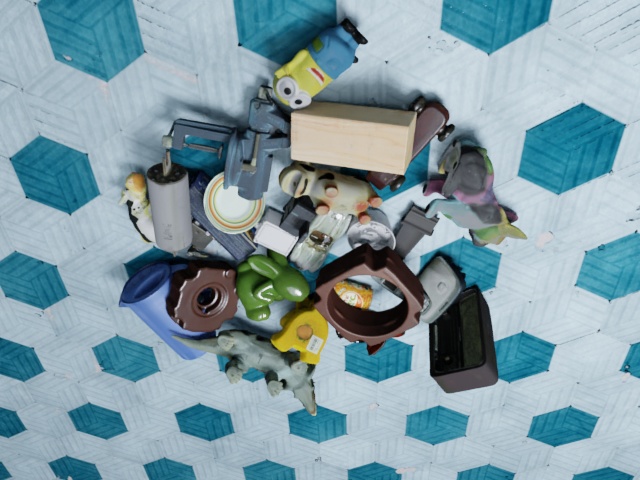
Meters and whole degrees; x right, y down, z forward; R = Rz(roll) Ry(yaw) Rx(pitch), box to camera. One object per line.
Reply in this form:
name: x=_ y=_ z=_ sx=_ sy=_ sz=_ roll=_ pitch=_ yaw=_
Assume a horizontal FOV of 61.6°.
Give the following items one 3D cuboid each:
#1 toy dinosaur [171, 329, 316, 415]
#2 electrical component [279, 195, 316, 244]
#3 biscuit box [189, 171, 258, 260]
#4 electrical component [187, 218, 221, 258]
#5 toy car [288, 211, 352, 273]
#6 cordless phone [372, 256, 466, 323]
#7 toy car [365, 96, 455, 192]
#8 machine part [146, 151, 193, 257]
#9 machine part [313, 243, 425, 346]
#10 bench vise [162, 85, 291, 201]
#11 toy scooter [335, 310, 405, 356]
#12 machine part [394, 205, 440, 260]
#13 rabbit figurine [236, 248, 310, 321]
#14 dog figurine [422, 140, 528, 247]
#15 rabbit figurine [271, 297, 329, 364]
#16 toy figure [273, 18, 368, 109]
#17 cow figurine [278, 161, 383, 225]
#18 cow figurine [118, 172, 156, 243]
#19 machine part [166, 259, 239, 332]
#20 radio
toy dinosaur: x=-0.157 y=0.286 z=1.324 sx=0.405 sy=0.192 sz=0.131 roll=29 pitch=87 yaw=-6
electrical component: x=-0.046 y=-0.045 z=1.094 sx=0.048 sy=0.119 sz=0.075 roll=30 pitch=126 yaw=-16
biscuit box: x=-0.214 y=-0.050 z=1.143 sx=0.063 sy=0.059 sz=0.202 roll=-27 pitch=120 yaw=24
electrical component: x=-0.264 y=-0.006 z=1.190 sx=0.102 sy=0.045 sz=0.078 roll=-36 pitch=117 yaw=27
toy car: x=-0.002 y=-0.004 z=1.158 sx=0.073 sy=0.056 sz=0.201 roll=25 pitch=125 yaw=-13
cordless phone: x=0.217 y=0.083 z=1.196 sx=0.184 sy=0.089 sz=0.146 roll=33 pitch=125 yaw=2
toy car: x=0.164 y=-0.177 z=1.013 sx=0.089 sy=0.053 sz=0.202 roll=38 pitch=123 yaw=-5
machine part: x=-0.293 y=-0.063 z=1.054 sx=0.079 sy=0.079 sz=0.243 roll=8 pitch=130 yaw=0
machine part: x=0.104 y=0.117 z=1.146 sx=0.201 sy=0.087 sz=0.201 roll=-32 pitch=112 yaw=28
bench vise: x=-0.171 y=-0.187 z=1.003 sx=0.241 sy=0.129 sz=0.223 roll=9 pitch=125 yaw=-6
toy scooter: x=0.111 y=0.223 z=1.307 sx=0.184 sy=0.075 sz=0.135 roll=14 pitch=126 yaw=-10
machine part: x=0.192 y=-0.009 z=1.148 sx=0.084 sy=0.039 sz=0.138 roll=22 pitch=124 yaw=-17
rabbit figurine: x=-0.096 y=0.087 z=1.191 sx=0.170 sy=0.121 sz=0.159 roll=-6 pitch=110 yaw=39
dog figurine: x=0.319 y=-0.077 z=1.044 sx=0.219 sy=0.108 sz=0.191 roll=20 pitch=123 yaw=-14
rabbit figurine: x=-0.048 y=0.194 z=1.265 sx=0.122 sy=0.173 sz=0.162 roll=18 pitch=82 yaw=-9
toy figure: x=-0.003 y=-0.299 z=0.924 sx=0.180 sy=0.089 sz=0.082 roll=-40 pitch=98 yaw=19
cow figurine: x=0.013 y=-0.106 z=1.052 sx=0.195 sy=0.127 sz=0.085 roll=11 pitch=123 yaw=-21
cow figurine: x=-0.377 y=-0.066 z=1.147 sx=0.098 sy=0.068 sz=0.167 roll=-13 pitch=124 yaw=23
machine part: x=-0.260 y=0.128 z=1.220 sx=0.179 sy=0.056 sz=0.179 roll=-17 pitch=120 yaw=-31
radio: x=0.312 y=0.220 z=1.189 sx=0.131 sy=0.230 sz=0.073 roll=-23 pitch=121 yaw=27
